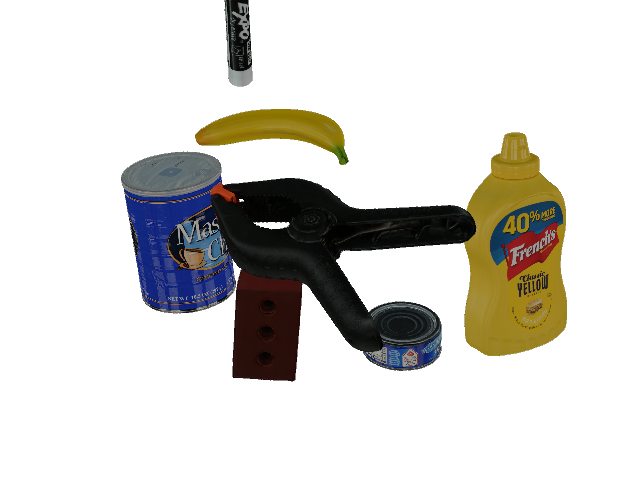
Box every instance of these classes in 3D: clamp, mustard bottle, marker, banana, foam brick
[{"bbox_3d":[-0.003,0.007,0.656,0.172,0.039,0.120,11,40,26],"label":"clamp"},{"bbox_3d":[0.170,0.000,0.930,0.096,0.192,0.058,-14,23,-23],"label":"mustard bottle"},{"bbox_3d":[-0.061,-0.167,0.786,0.020,0.020,0.121,0,-44,-1],"label":"marker"},{"bbox_3d":[-0.053,-0.133,1.297,0.198,0.037,0.069,8,39,18],"label":"banana"},{"bbox_3d":[-0.043,0.068,0.868,0.053,0.078,0.051,3,15,0],"label":"foam brick"}]

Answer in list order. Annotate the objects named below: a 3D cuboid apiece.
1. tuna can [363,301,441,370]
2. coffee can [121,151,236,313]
[{"bbox_3d":[0.087,0.101,1.143,0.086,0.034,0.086,-1,30,1],"label":"tuna can"},{"bbox_3d":[-0.147,-0.009,1.119,0.103,0.140,0.103,-4,27,2],"label":"coffee can"}]
